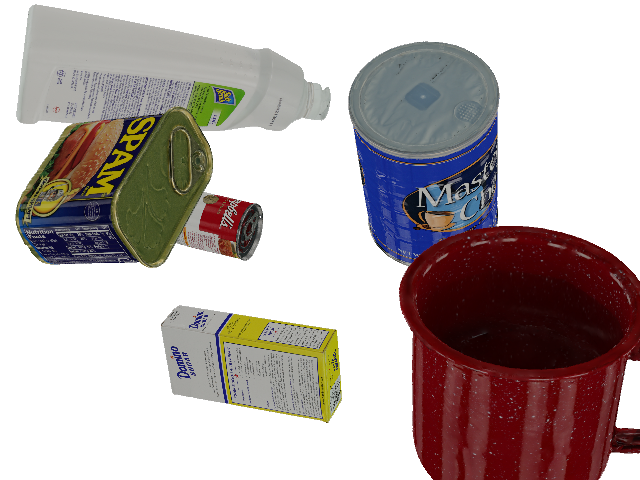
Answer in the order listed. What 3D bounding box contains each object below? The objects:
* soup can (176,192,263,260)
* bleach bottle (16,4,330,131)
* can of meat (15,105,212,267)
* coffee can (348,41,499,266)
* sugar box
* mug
[{"bbox_3d":[-0.127,-0.021,1.251,0.102,0.068,0.068,14,4,18],"label":"soup can"},{"bbox_3d":[-0.117,-0.127,0.882,0.250,0.068,0.103,7,-31,-16],"label":"bleach bottle"},{"bbox_3d":[-0.126,-0.032,0.652,0.084,0.102,0.057,-2,-44,29],"label":"can of meat"},{"bbox_3d":[0.079,-0.059,0.780,0.103,0.102,0.140,0,-35,9],"label":"coffee can"},{"bbox_3d":[-0.069,0.123,1.077,0.176,0.093,0.048,9,34,20],"label":"sugar box"},{"bbox_3d":[0.089,0.055,0.422,0.117,0.081,0.093,7,36,14],"label":"mug"}]
